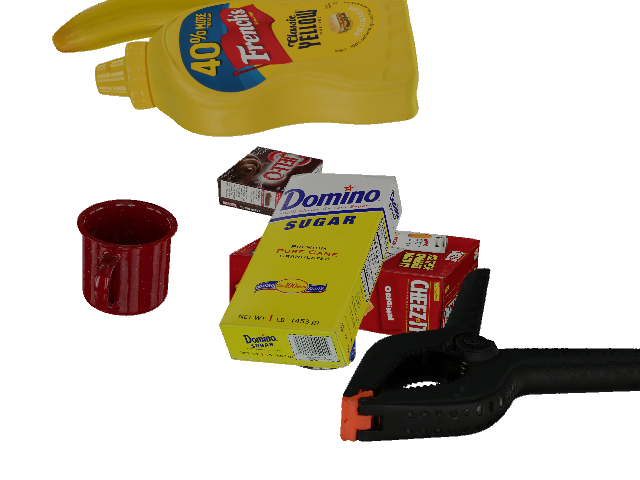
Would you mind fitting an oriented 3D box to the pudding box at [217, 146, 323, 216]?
[{"bbox_3d":[-0.059,-0.071,1.278,0.090,0.039,0.113,12,32,20],"label":"pudding box"}]

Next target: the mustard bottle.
[{"bbox_3d":[-0.040,-0.107,0.647,0.191,0.096,0.058,-6,-36,1],"label":"mustard bottle"}]

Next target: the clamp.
[{"bbox_3d":[0.089,0.072,0.665,0.209,0.036,0.165,-13,27,-30],"label":"clamp"}]

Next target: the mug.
[{"bbox_3d":[-0.186,0.023,1.004,0.093,0.081,0.117,10,29,3],"label":"mug"}]

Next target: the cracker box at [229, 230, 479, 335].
[{"bbox_3d":[0.037,0.037,1.071,0.214,0.072,0.164,7,15,19],"label":"cracker box"}]

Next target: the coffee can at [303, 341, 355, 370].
[{"bbox_3d":[0.002,0.099,1.524,0.103,0.140,0.103,0,21,0],"label":"coffee can"}]

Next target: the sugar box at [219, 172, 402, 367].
[{"bbox_3d":[-0.003,0.017,0.821,0.093,0.048,0.176,3,45,19],"label":"sugar box"}]

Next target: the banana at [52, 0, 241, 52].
[{"bbox_3d":[-0.122,-0.180,0.895,0.198,0.069,0.037,6,-34,-1],"label":"banana"}]
